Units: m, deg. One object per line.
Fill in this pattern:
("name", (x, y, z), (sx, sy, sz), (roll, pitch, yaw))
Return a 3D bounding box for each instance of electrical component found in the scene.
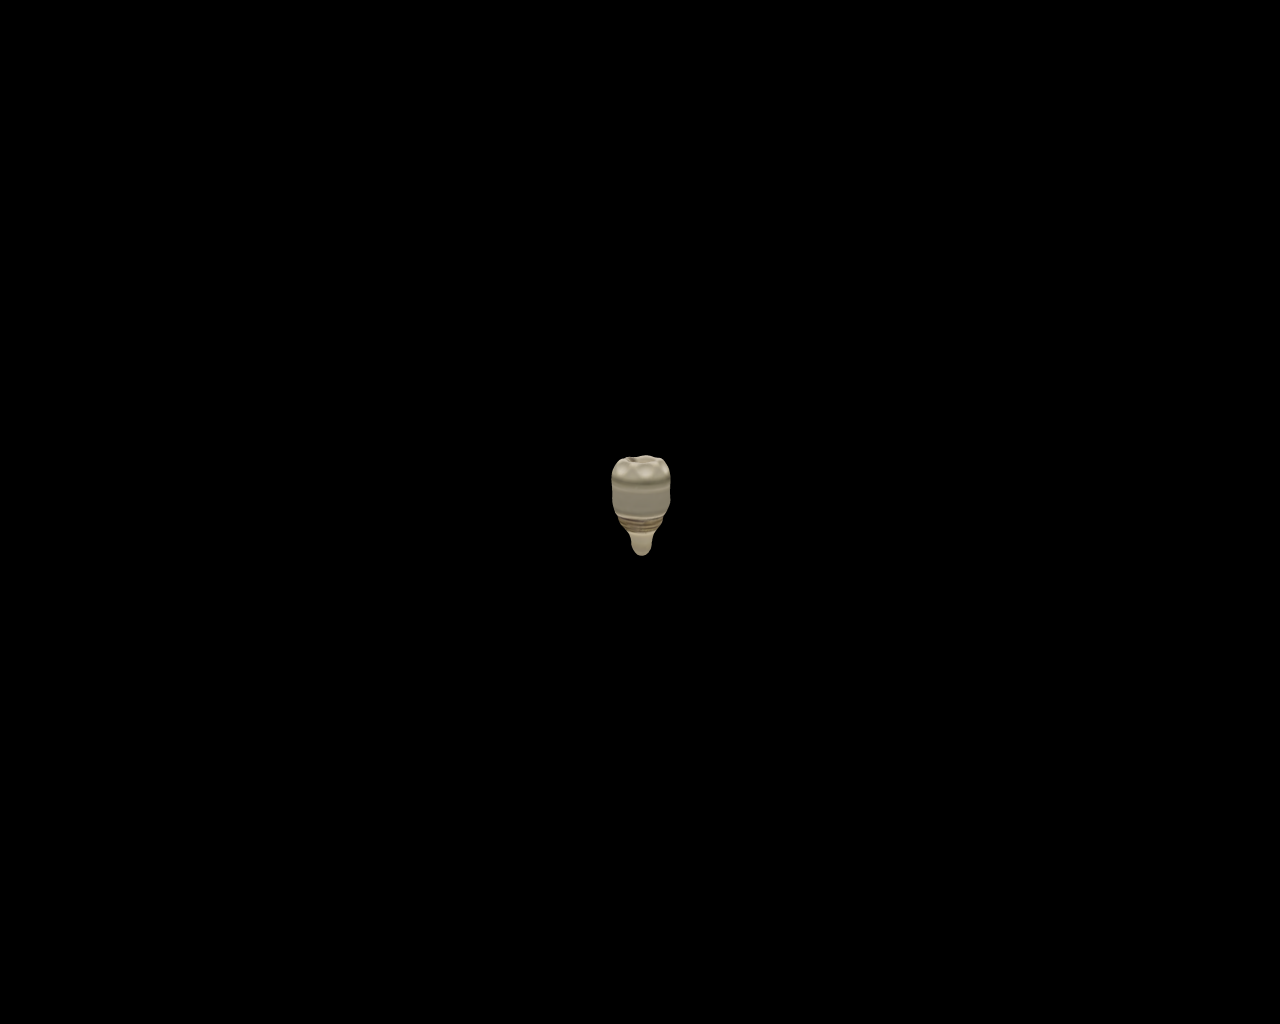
("electrical component", (0.001, -0.003, 0.650), (0.035, 0.061, 0.035), (0, 16, 0))
